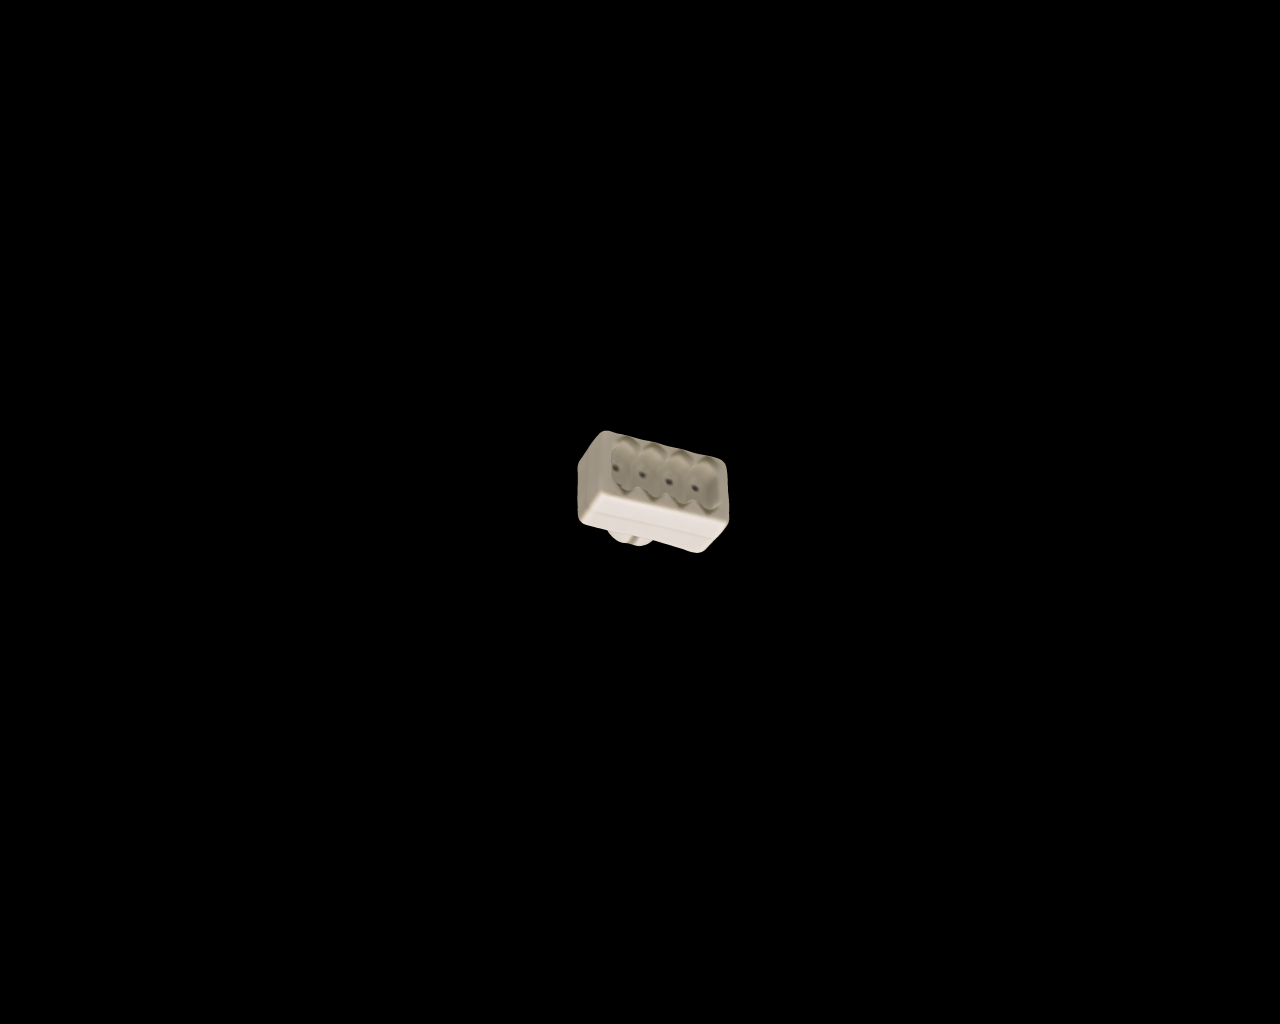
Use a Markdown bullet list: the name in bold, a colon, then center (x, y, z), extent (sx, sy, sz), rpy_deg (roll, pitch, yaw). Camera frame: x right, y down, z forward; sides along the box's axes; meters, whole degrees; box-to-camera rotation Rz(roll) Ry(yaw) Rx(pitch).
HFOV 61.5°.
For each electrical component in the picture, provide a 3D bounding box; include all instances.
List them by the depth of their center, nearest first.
- **electrical component**: center (0.001, -0.003, 0.650), extent (0.083, 0.047, 0.075), rpy_deg (14, -36, -20)
